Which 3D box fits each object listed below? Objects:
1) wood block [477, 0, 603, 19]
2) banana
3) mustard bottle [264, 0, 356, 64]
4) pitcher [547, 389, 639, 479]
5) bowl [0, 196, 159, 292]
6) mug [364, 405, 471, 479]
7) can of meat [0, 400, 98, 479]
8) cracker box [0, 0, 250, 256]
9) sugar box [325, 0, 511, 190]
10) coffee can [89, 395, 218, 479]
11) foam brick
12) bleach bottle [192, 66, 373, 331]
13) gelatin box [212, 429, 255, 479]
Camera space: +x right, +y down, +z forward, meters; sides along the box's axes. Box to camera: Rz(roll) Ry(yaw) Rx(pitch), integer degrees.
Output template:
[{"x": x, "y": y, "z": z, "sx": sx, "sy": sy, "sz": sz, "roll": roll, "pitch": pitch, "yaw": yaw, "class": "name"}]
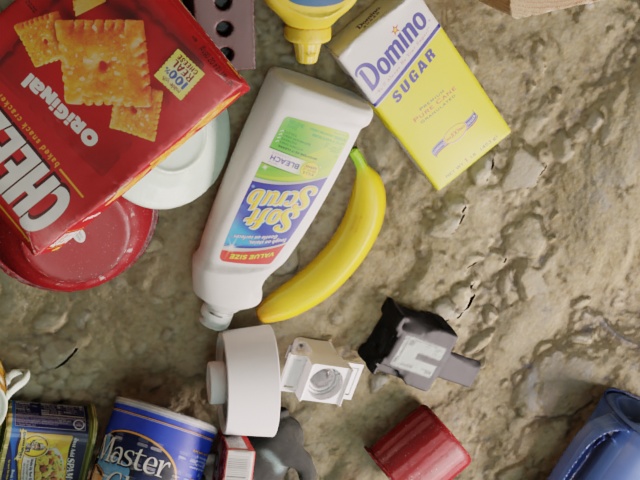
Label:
[{"x": 0.144, "y": -0.251, "z": 0.857, "sx": 0.090, "sy": 0.206, "sz": 0.091, "roll": -14, "pitch": 118, "yaw": -13, "class": "wood block"}, {"x": 0.011, "y": 0.006, "z": 1.036, "sx": 0.069, "sy": 0.037, "sz": 0.198, "roll": 28, "pitch": 102, "yaw": -10, "class": "banana"}, {"x": -0.008, "y": -0.243, "z": 0.894, "sx": 0.096, "sy": 0.058, "sz": 0.192, "roll": -6, "pitch": 117, "yaw": -18, "class": "mustard bottle"}, {"x": 0.316, "y": 0.301, "z": 1.230, "sx": 0.149, "sy": 0.145, "sz": 0.243, "roll": 31, "pitch": 107, "yaw": 4, "class": "pitcher"}, {"x": -0.216, "y": -0.015, "z": 0.932, "sx": 0.162, "sy": 0.055, "sz": 0.162, "roll": -8, "pitch": 117, "yaw": -16, "class": "bowl"}, {"x": 0.110, "y": 0.236, "z": 1.156, "sx": 0.081, "sy": 0.093, "sz": 0.117, "roll": -40, "pitch": 152, "yaw": -4, "class": "mug"}, {"x": -0.265, "y": 0.204, "z": 1.019, "sx": 0.083, "sy": 0.057, "sz": 0.102, "roll": 8, "pitch": 111, "yaw": -21, "class": "can of meat"}, {"x": -0.189, "y": -0.116, "z": 0.842, "sx": 0.214, "sy": 0.072, "sz": 0.164, "roll": -39, "pitch": 92, "yaw": 4, "class": "cracker box"}, {"x": 0.093, "y": -0.140, "z": 0.986, "sx": 0.093, "sy": 0.048, "sz": 0.176, "roll": -40, "pitch": 122, "yaw": 3, "class": "sugar box"}, {"x": -0.166, "y": 0.229, "z": 1.007, "sx": 0.102, "sy": 0.103, "sz": 0.140, "roll": 25, "pitch": 75, "yaw": -28, "class": "coffee can"}, {"x": -0.086, "y": -0.184, "z": 0.898, "sx": 0.053, "sy": 0.051, "sz": 0.078, "roll": -9, "pitch": 117, "yaw": -15, "class": "foam brick"}, {"x": -0.047, "y": -0.027, "z": 0.983, "sx": 0.102, "sy": 0.068, "sz": 0.251, "roll": 15, "pitch": 111, "yaw": -23, "class": "bleach bottle"}, {"x": -0.086, "y": 0.233, "z": 1.017, "sx": 0.030, "sy": 0.073, "sz": 0.089, "roll": 7, "pitch": 93, "yaw": -12, "class": "gelatin box"}]
